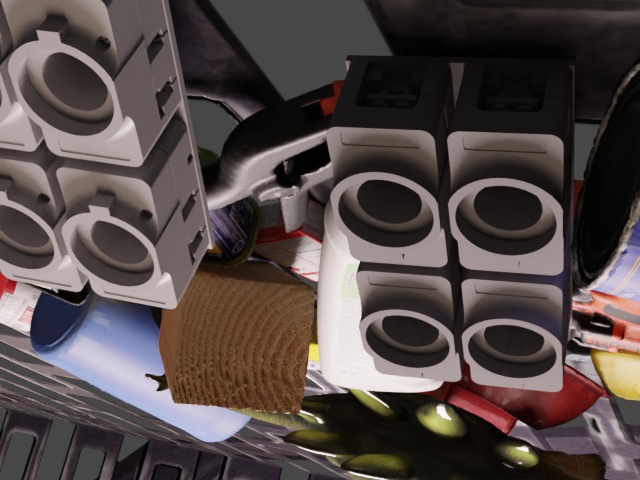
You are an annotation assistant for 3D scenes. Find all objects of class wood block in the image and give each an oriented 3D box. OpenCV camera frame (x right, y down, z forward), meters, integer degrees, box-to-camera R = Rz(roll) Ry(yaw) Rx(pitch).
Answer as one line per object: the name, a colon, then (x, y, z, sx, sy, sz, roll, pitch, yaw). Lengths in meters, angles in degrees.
wood block: (-0.070, 0.064, 0.814, 0.090, 0.090, 0.206, 6, -177, -11)

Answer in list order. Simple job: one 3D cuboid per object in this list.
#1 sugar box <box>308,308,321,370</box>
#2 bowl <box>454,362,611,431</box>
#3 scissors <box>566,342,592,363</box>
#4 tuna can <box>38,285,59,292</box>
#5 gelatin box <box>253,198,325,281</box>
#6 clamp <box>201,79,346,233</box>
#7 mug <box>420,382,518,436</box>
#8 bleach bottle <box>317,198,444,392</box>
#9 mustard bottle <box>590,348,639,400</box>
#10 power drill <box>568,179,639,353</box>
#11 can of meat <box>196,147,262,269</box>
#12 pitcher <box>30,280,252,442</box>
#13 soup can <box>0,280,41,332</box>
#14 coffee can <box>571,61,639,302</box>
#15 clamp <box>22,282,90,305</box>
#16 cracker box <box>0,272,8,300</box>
sugar box: (0.012, 0.100, 1.056, 0.093, 0.048, 0.177, 26, 158, -33)
bowl: (0.149, 0.107, 0.859, 0.162, 0.055, 0.162, 31, 177, 2)
scissors: (0.230, 0.092, 0.909, 0.202, 0.016, 0.096, 11, 161, 8)
tuna can: (-0.204, -0.005, 0.823, 0.033, 0.086, 0.086, 19, 163, -10)
gelatin box: (-0.005, 0.001, 0.780, 0.089, 0.030, 0.073, 27, 157, -37)
clamp: (-0.037, -0.039, 0.604, 0.120, 0.039, 0.172, -11, 162, -27)
mug: (0.145, 0.142, 1.031, 0.081, 0.093, 0.117, 26, 132, -21)
bleach bottle: (0.050, 0.022, 0.701, 0.102, 0.068, 0.251, 2, 149, -1)
mustard bottle: (0.302, 0.090, 0.772, 0.192, 0.058, 0.096, -2, 151, 40)
power drill: (0.169, 0.022, 0.669, 0.184, 0.057, 0.187, 9, 164, 14)
can of meat: (-0.101, -0.025, 0.726, 0.102, 0.057, 0.084, 8, 160, 17)
pitcher: (-0.187, 0.119, 1.131, 0.242, 0.149, 0.145, 33, -179, -39)
soup can: (-0.347, 0.053, 1.153, 0.069, 0.068, 0.102, -3, 156, 44)
coffee can: (0.192, -0.011, 0.459, 0.140, 0.103, 0.103, 14, 163, 1)
clamp: (-0.314, 0.003, 0.951, 0.210, 0.036, 0.164, 19, 170, 35)
cracker box: (-0.322, -0.006, 0.778, 0.214, 0.164, 0.072, 6, 159, 23)
